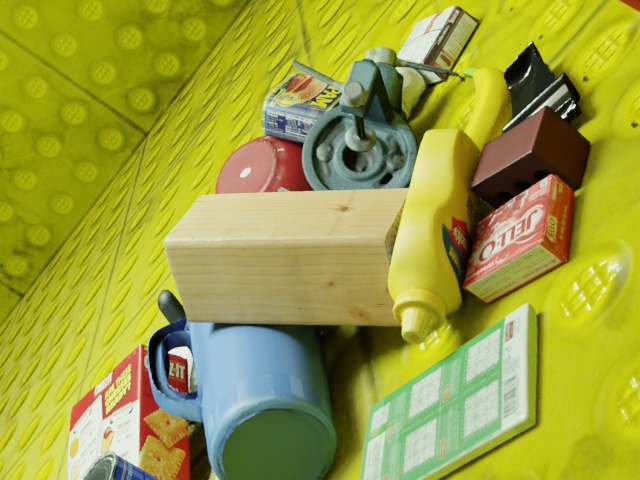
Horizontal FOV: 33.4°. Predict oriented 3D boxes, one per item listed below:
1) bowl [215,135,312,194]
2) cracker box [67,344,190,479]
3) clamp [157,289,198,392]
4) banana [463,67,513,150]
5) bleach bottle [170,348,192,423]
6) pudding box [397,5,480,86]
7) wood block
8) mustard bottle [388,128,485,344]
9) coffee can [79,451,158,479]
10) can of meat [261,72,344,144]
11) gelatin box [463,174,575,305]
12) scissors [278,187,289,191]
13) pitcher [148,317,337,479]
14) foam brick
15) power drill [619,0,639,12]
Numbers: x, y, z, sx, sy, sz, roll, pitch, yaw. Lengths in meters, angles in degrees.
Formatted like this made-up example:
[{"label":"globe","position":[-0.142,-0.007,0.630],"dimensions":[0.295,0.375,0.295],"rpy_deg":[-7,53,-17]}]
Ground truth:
[{"label":"bowl","position":[-0.070,-0.064,1.235],"dimensions":[0.162,0.055,0.162],"rpy_deg":[-22,51,31]},{"label":"cracker box","position":[-0.207,0.247,1.150],"dimensions":[0.164,0.072,0.213],"rpy_deg":[-41,41,37]},{"label":"clamp","position":[-0.113,0.124,1.125],"dimensions":[0.039,0.120,0.171],"rpy_deg":[134,136,-58]},{"label":"banana","position":[0.146,-0.100,1.011],"dimensions":[0.070,0.037,0.197],"rpy_deg":[-25,33,49]},{"label":"bleach bottle","position":[-0.131,0.104,1.321],"dimensions":[0.103,0.068,0.250],"rpy_deg":[-31,27,51]},{"label":"pudding box","position":[0.132,-0.228,1.284],"dimensions":[0.090,0.039,0.114],"rpy_deg":[-60,16,-12]},{"label":"wood block","position":[-0.020,0.015,0.944],"dimensions":[0.206,0.090,0.090],"rpy_deg":[-1,31,23]},{"label":"mustard bottle","position":[0.095,0.004,0.872],"dimensions":[0.058,0.096,0.191],"rpy_deg":[0,48,22]},{"label":"coffee can","position":[-0.155,0.268,0.954],"dimensions":[0.103,0.140,0.103],"rpy_deg":[-47,19,22]},{"label":"can of meat","position":[-0.009,-0.149,1.223],"dimensions":[0.102,0.084,0.057],"rpy_deg":[-49,-32,-49]},{"label":"gelatin box","position":[0.154,0.000,0.826],"dimensions":[0.089,0.030,0.073],"rpy_deg":[-37,25,45]},{"label":"scissors","position":[-0.007,0.001,1.066],"dimensions":[0.202,0.016,0.096],"rpy_deg":[16,80,56]},{"label":"pitcher","position":[-0.064,0.128,0.981],"dimensions":[0.149,0.145,0.243],"rpy_deg":[-47,22,13]},{"label":"foam brick","position":[0.170,-0.060,0.860],"dimensions":[0.078,0.053,0.051],"rpy_deg":[-34,27,51]},{"label":"power drill","position":[0.272,-0.255,0.768],"dimensions":[0.188,0.184,0.057],"rpy_deg":[-56,14,29]}]
